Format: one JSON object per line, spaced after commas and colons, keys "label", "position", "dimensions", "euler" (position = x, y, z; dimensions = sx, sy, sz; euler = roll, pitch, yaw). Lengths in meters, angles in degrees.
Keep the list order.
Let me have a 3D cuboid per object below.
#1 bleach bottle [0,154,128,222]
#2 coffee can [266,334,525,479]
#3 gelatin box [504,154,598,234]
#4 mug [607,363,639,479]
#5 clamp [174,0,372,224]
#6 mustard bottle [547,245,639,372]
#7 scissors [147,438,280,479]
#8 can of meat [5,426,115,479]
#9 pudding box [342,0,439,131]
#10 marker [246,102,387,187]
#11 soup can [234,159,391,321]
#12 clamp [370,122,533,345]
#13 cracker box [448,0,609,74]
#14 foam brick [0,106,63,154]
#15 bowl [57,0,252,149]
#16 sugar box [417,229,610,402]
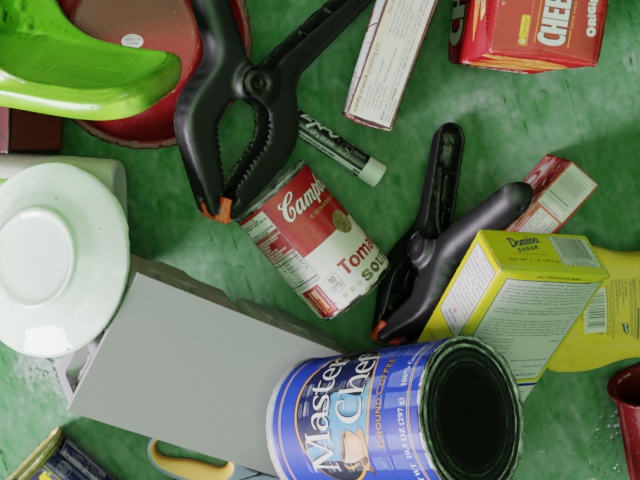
{"label": "bleach bottle", "position": [-0.271, -0.014, 0.780], "dimensions": [0.251, 0.068, 0.102], "euler": [1, 99, 1]}
{"label": "coffee can", "position": [0.048, 0.121, 0.704], "dimensions": [0.141, 0.102, 0.103], "euler": [-15, 102, 45]}
{"label": "gelatin box", "position": [0.155, -0.020, 0.784], "dimensions": [0.030, 0.073, 0.089], "euler": [41, 96, -7]}
{"label": "mug", "position": [0.266, 0.147, 0.795], "dimensions": [0.093, 0.117, 0.081], "euler": [-7, 105, 23]}
{"label": "clamp", "position": [-0.041, -0.115, 0.752], "dimensions": [0.164, 0.036, 0.210], "euler": [4, 99, -31]}
{"label": "mustard bottle", "position": [0.260, 0.047, 0.805], "dimensions": [0.191, 0.058, 0.096], "euler": [-2, 94, -1]}
{"label": "scissors", "position": [-0.047, 0.209, 0.841], "dimensions": [0.201, 0.016, 0.096], "euler": [23, 98, -4]}
{"label": "can of meat", "position": [-0.205, 0.209, 0.817], "dimensions": [0.084, 0.057, 0.102], "euler": [44, 96, -10]}
{"label": "pudding box", "position": [0.050, -0.135, 0.755], "dimensions": [0.039, 0.090, 0.113], "euler": [17, 97, -4]}
{"label": "marker", "position": [-0.005, -0.080, 0.798], "dimensions": [0.121, 0.020, 0.020], "euler": [33, 96, -6]}
{"label": "soup can", "position": [-0.005, 0.001, 0.785], "dimensions": [0.068, 0.068, 0.102], "euler": [-40, 97, 4]}
{"label": "clamp", "position": [0.090, 0.007, 0.770], "dimensions": [0.039, 0.120, 0.171], "euler": [15, 103, -23]}
{"label": "cracker box", "position": [0.134, -0.193, 0.687], "dimensions": [0.072, 0.213, 0.164], "euler": [8, 98, -1]}
{"label": "foam brick", "position": [-0.229, -0.089, 0.758], "dimensions": [0.078, 0.051, 0.053], "euler": [8, 100, 29]}
{"label": "bowl", "position": [-0.130, -0.144, 0.767], "dimensions": [0.162, 0.055, 0.162], "euler": [0, 99, -1]}
{"label": "sugar box", "position": [0.121, 0.071, 0.759], "dimensions": [0.093, 0.048, 0.176], "euler": [4, 133, -26]}
